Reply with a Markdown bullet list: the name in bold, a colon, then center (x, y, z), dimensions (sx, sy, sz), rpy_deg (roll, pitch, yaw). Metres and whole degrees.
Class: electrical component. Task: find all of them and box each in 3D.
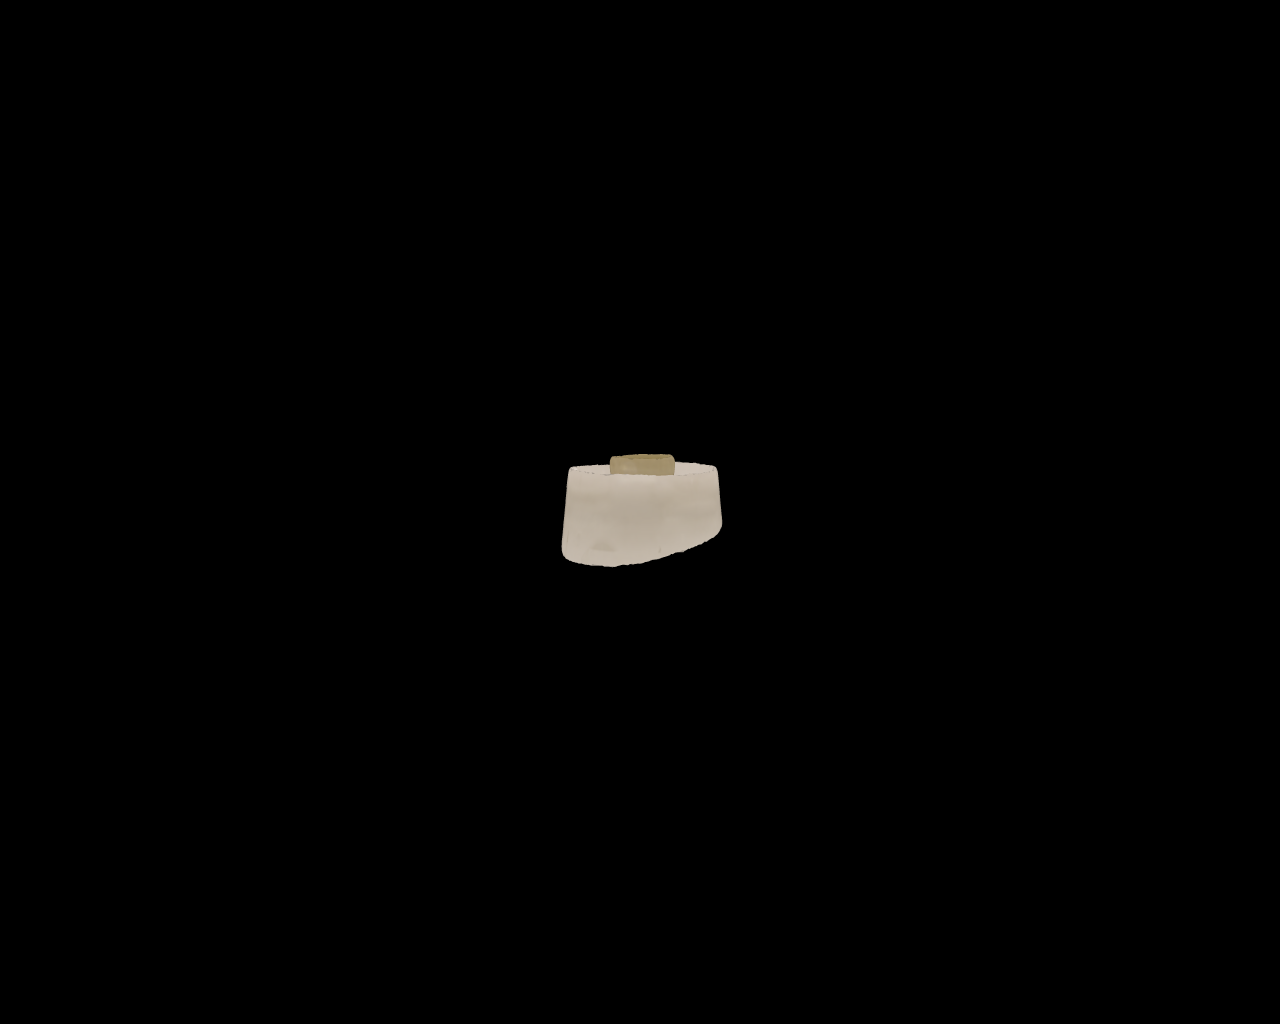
- **electrical component**: center (0.001, -0.003, 0.650), dimensions (0.099, 0.064, 0.099), rpy_deg (0, 7, 0)
